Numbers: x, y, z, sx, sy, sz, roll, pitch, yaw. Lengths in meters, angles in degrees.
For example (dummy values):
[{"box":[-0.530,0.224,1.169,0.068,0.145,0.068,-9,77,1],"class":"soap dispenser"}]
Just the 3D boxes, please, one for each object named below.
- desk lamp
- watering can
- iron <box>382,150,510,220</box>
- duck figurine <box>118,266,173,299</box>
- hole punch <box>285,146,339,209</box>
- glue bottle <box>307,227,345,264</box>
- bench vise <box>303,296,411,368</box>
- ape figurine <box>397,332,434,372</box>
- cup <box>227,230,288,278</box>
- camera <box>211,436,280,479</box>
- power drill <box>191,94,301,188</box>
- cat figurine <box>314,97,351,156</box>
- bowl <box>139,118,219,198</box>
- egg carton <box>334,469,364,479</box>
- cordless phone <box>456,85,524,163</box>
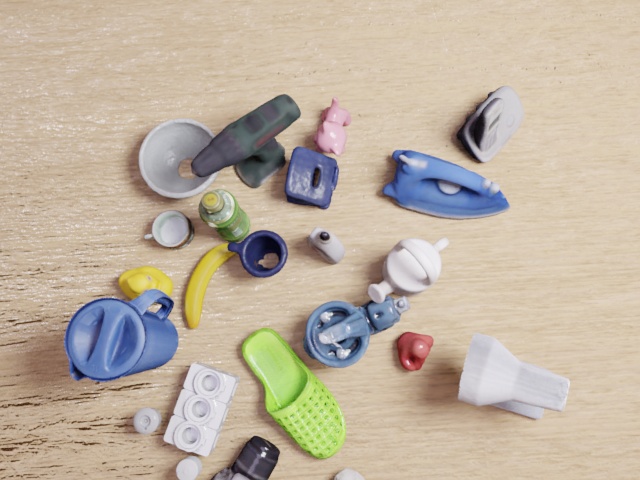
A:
[{"box":[0.331,0.245,1.004,0.203,0.213,0.118,16,81,5],"class":"desk lamp"},{"box":[0.167,0.054,1.053,0.101,0.194,0.173,30,82,7],"class":"watering can"},{"box":[0.258,-0.111,1.107,0.258,0.141,0.119,14,81,4],"class":"iron"},{"box":[-0.348,0.086,1.118,0.104,0.086,0.077,12,80,4],"class":"duck figurine"},{"box":[-0.015,-0.124,1.143,0.101,0.091,0.109,11,80,4],"class":"hole punch"},{"box":[0.010,0.004,1.078,0.078,0.173,0.037,33,83,8],"class":"glue bottle"},{"box":[0.058,0.144,1.027,0.207,0.220,0.121,-42,81,-5],"class":"bench vise"},{"box":[0.182,0.206,1.077,0.078,0.092,0.076,-32,80,-4],"class":"ape figurine"},{"box":[-0.118,0.031,1.117,0.117,0.095,0.092,11,80,4],"class":"cup"},{"box":[-0.118,0.441,1.040,0.143,0.101,0.137,30,82,7],"class":"camera"},{"box":[-0.132,-0.174,1.096,0.230,0.208,0.075,-42,81,-5],"class":"power drill"},{"box":[0.025,-0.223,1.146,0.067,0.118,0.128,8,80,4],"class":"cat figurine"},{"box":[-0.276,-0.157,1.166,0.167,0.075,0.167,0,80,2],"class":"bowl"},{"box":[0.065,0.499,1.039,0.107,0.069,0.150,-42,81,-5],"class":"egg carton"},{"box":[0.344,-0.243,1.106,0.094,0.185,0.148,38,83,8],"class":"cordless phone"}]
